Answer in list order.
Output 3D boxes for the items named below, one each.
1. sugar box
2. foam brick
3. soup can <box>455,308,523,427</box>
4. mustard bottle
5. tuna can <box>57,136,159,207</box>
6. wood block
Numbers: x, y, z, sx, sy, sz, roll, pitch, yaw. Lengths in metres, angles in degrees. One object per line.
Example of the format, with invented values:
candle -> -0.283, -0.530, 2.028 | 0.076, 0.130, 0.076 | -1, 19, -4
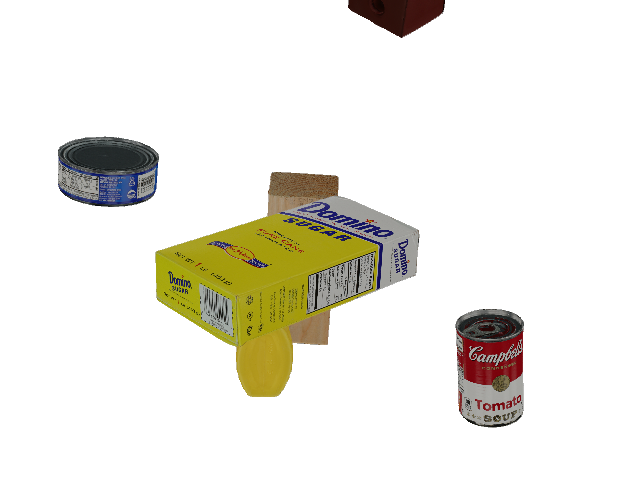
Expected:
sugar box -> -0.021, 0.016, 0.771 | 0.175, 0.048, 0.093 | -22, 34, -38
foam brick -> 0.057, -0.193, 0.747 | 0.053, 0.078, 0.051 | 34, 53, 25
soup can -> 0.173, 0.130, 1.088 | 0.068, 0.102, 0.068 | -4, 22, 1
mustard bottle -> -0.060, 0.078, 1.149 | 0.058, 0.096, 0.191 | 0, 28, -3
tuna can -> -0.184, -0.060, 0.923 | 0.086, 0.034, 0.086 | 6, 24, -3
wood block -> -0.027, 0.023, 1.401 | 0.090, 0.206, 0.091 | 4, 24, -1
